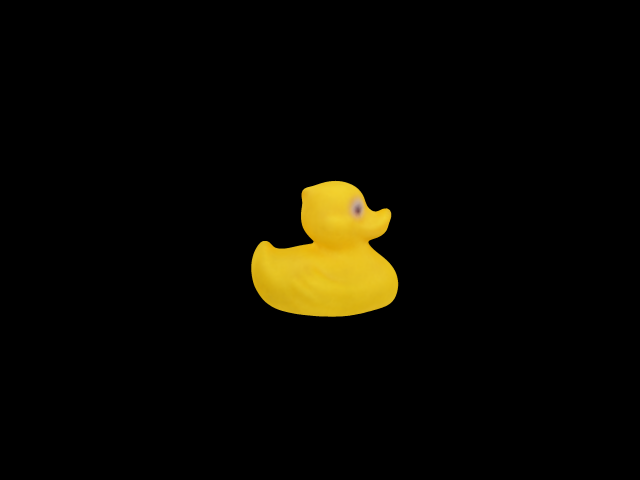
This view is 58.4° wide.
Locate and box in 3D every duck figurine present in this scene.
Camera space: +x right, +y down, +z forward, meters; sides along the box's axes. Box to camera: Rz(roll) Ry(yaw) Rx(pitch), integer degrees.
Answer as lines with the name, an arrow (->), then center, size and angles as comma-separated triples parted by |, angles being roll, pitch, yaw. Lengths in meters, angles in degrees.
duck figurine -> 0.004, 0.001, 0.400 | 0.104, 0.086, 0.077 | -1, 19, -2
